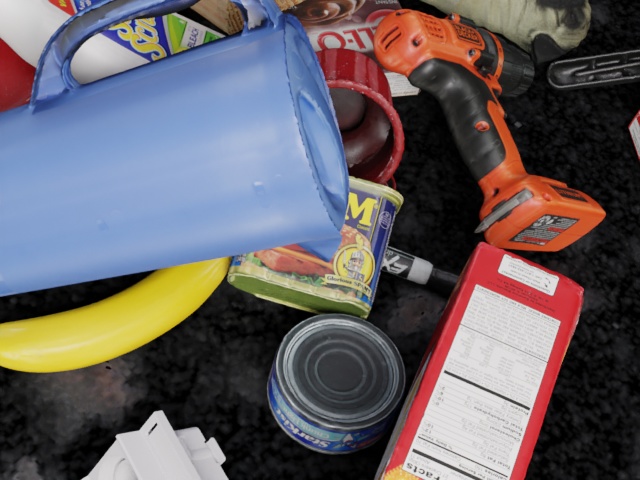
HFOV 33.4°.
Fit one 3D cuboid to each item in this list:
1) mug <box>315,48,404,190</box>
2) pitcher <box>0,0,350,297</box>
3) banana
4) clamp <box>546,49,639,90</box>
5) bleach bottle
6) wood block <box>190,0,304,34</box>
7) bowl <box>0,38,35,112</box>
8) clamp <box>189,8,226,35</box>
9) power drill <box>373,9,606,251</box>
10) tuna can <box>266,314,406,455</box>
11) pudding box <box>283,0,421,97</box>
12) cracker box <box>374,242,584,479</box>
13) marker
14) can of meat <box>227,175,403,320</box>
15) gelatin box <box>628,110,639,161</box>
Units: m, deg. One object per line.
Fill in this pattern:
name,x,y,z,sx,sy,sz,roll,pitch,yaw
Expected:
mug,0.019,-0.079,0.769,0.117,0.093,0.081,48,21,-23
pitcher,-0.111,-0.051,0.637,0.243,0.145,0.149,-13,69,11
banana,-0.130,0.041,0.680,0.197,0.037,0.070,-19,60,-24
clamp,0.304,-0.150,0.880,0.209,0.165,0.036,1,79,-37
bleach bottle,-0.155,-0.136,0.741,0.250,0.068,0.102,24,42,-17
wood block,-0.101,-0.253,0.816,0.090,0.090,0.206,-32,54,-28
bowl,-0.243,-0.100,0.750,0.162,0.055,0.162,6,54,-8
clamp,-0.111,-0.218,0.874,0.120,0.039,0.171,21,53,4
power drill,0.134,-0.082,0.792,0.184,0.057,0.188,2,54,-47
tuna can,0.011,0.090,0.676,0.086,0.034,0.086,6,53,-8
pudding box,0.021,-0.156,0.856,0.113,0.039,0.090,-9,56,-19
cracker box,0.066,0.134,0.574,0.072,0.164,0.213,22,52,7
marker,0.047,0.013,0.750,0.121,0.020,0.020,21,52,3
can of meat,-0.005,0.001,0.708,0.102,0.057,0.084,16,73,-1
gelatin box,0.280,-0.087,0.829,0.030,0.089,0.073,2,54,-14
